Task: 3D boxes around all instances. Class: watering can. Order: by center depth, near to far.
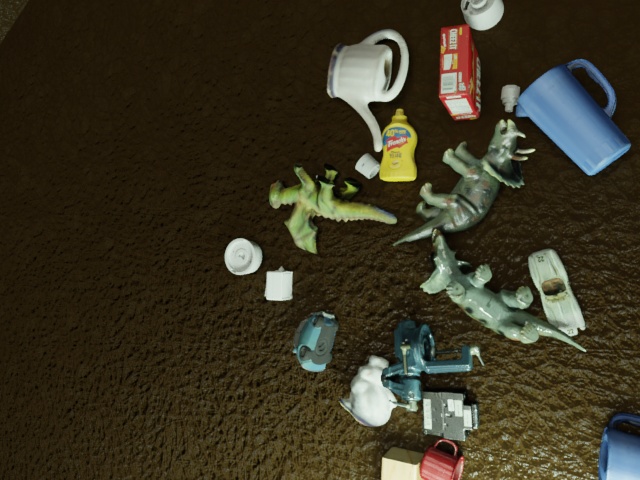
[{"bbox_3d":[0.117,-0.417,1.405,0.225,0.103,0.350,11,81,26],"label":"watering can"}]

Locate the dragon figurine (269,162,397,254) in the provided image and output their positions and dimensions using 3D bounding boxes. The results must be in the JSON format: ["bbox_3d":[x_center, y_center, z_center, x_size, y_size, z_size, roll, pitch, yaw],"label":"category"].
[{"bbox_3d":[0.004,-0.073,1.454,0.415,0.123,0.238,38,119,26],"label":"dragon figurine"}]

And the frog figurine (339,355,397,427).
[{"bbox_3d":[0.141,0.387,1.317,0.137,0.123,0.159,34,92,-9],"label":"frog figurine"}]
